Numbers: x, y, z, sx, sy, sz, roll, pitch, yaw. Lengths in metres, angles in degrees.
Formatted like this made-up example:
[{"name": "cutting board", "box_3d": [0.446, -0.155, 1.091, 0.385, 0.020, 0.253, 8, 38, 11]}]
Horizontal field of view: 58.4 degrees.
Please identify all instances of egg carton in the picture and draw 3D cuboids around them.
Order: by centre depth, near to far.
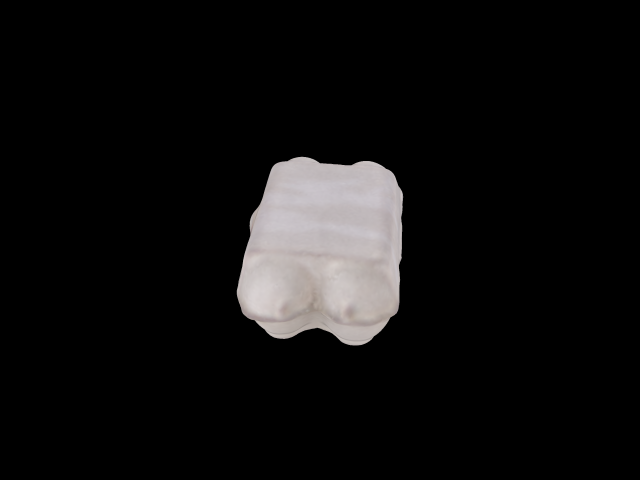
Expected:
[{"name": "egg carton", "box_3d": [0.004, 0.001, 0.400, 0.107, 0.069, 0.150, 4, 43, 5]}]
